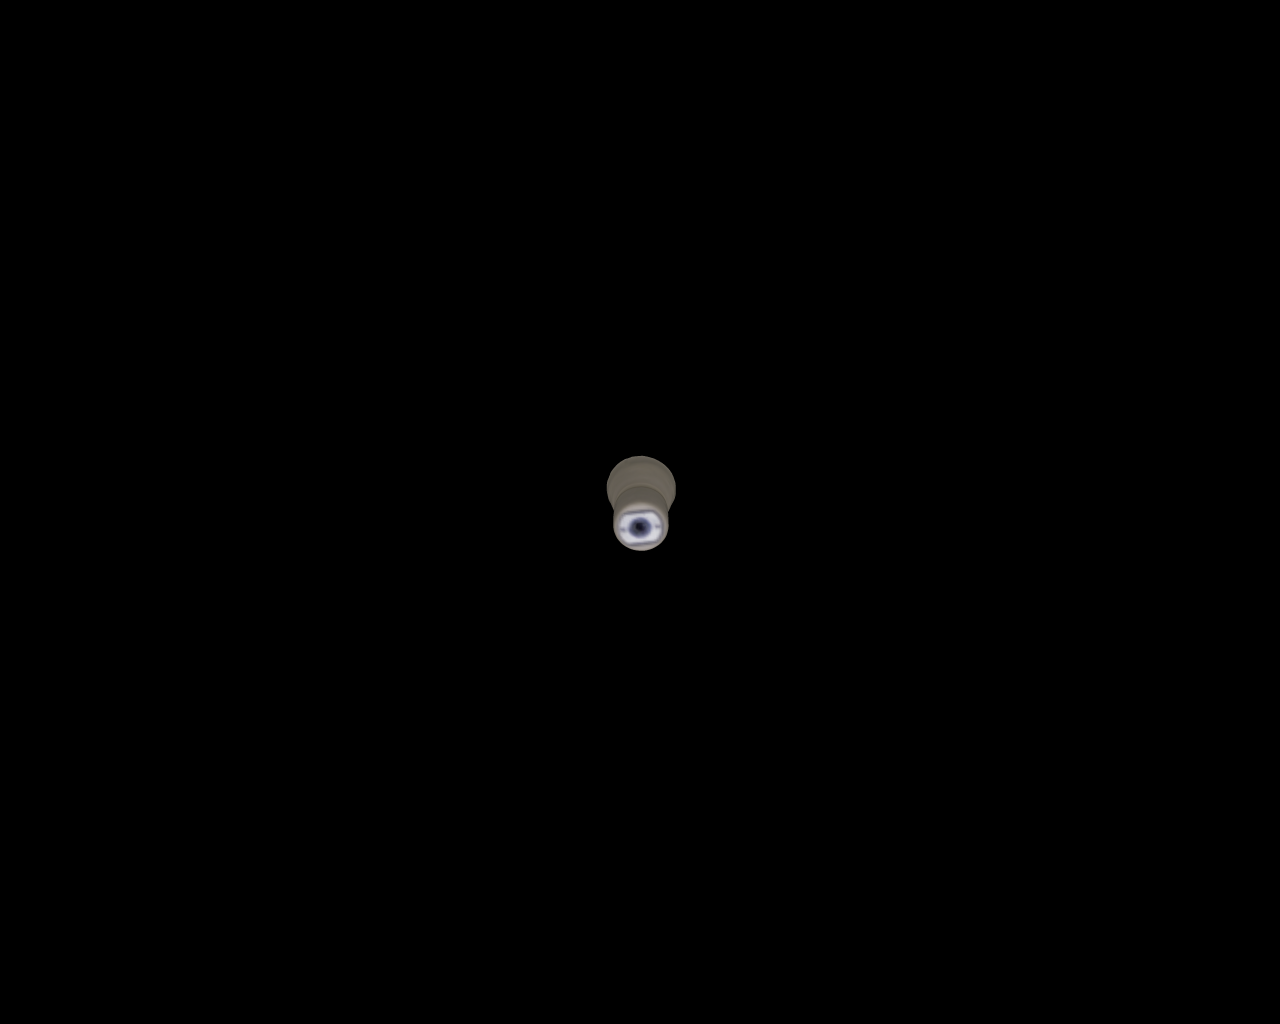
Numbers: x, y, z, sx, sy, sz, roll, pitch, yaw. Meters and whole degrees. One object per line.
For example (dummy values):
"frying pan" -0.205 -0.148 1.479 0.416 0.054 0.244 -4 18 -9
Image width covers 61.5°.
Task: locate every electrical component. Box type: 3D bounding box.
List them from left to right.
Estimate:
"electrical component" 0.001 -0.003 0.650 0.044 0.044 0.065 0 24 0
